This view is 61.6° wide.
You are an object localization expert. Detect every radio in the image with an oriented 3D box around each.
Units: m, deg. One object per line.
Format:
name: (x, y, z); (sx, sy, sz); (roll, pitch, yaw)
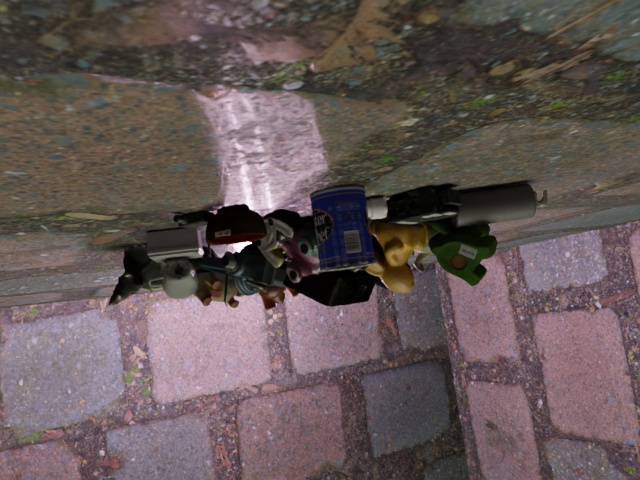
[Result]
radio: (0.032, 0.091, 1.228); (0.131, 0.073, 0.229); (25, -169, 26)

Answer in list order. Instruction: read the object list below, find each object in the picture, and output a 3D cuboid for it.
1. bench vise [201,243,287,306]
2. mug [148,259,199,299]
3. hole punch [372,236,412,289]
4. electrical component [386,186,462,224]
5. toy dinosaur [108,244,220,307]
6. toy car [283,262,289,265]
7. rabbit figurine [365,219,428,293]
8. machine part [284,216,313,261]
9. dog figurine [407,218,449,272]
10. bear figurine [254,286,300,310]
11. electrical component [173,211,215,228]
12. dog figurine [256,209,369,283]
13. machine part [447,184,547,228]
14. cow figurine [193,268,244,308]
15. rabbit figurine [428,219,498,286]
bench vise: (-0.183, 0.063, 1.201); (0.241, 0.128, 0.223); (7, -177, 33)
mug: (-0.326, 0.080, 1.197); (0.109, 0.081, 0.107); (0, 159, -14)
hole punch: (0.159, 0.053, 1.371); (0.142, 0.116, 0.092); (26, 123, -38)
electrical component: (0.219, -0.071, 1.102); (0.134, 0.058, 0.115); (-13, 173, 34)
toy dinosaur: (-0.351, 0.065, 1.381); (0.405, 0.131, 0.192); (-10, 176, -36)
toy car: (-0.034, 0.032, 1.461); (0.162, 0.102, 0.109); (8, -174, 44)
rabbit figurine: (0.171, 0.041, 1.235); (0.162, 0.173, 0.122); (-3, -166, 6)
machine part: (-0.003, -0.004, 1.285); (0.202, 0.087, 0.201); (-6, 173, 0)
dog figurine: (0.277, -0.037, 1.378); (0.190, 0.172, 0.121); (-44, 145, 18)
bear figurine: (-0.111, 0.123, 1.374); (0.120, 0.131, 0.196); (-29, -167, -5)
electrical component: (-0.231, -0.039, 1.013); (0.063, 0.021, 0.094); (-11, 171, 22)
dog figurine: (0.002, 0.003, 1.114); (0.219, 0.108, 0.192); (-13, -137, -46)
machine part: (0.370, -0.073, 1.160); (0.243, 0.079, 0.079); (-7, 173, -1)
cow figurine: (-0.250, 0.111, 1.350); (0.127, 0.085, 0.194); (34, -169, 31)
rabbit figurine: (0.327, 0.008, 1.231); (0.159, 0.121, 0.170); (15, -147, 23)
